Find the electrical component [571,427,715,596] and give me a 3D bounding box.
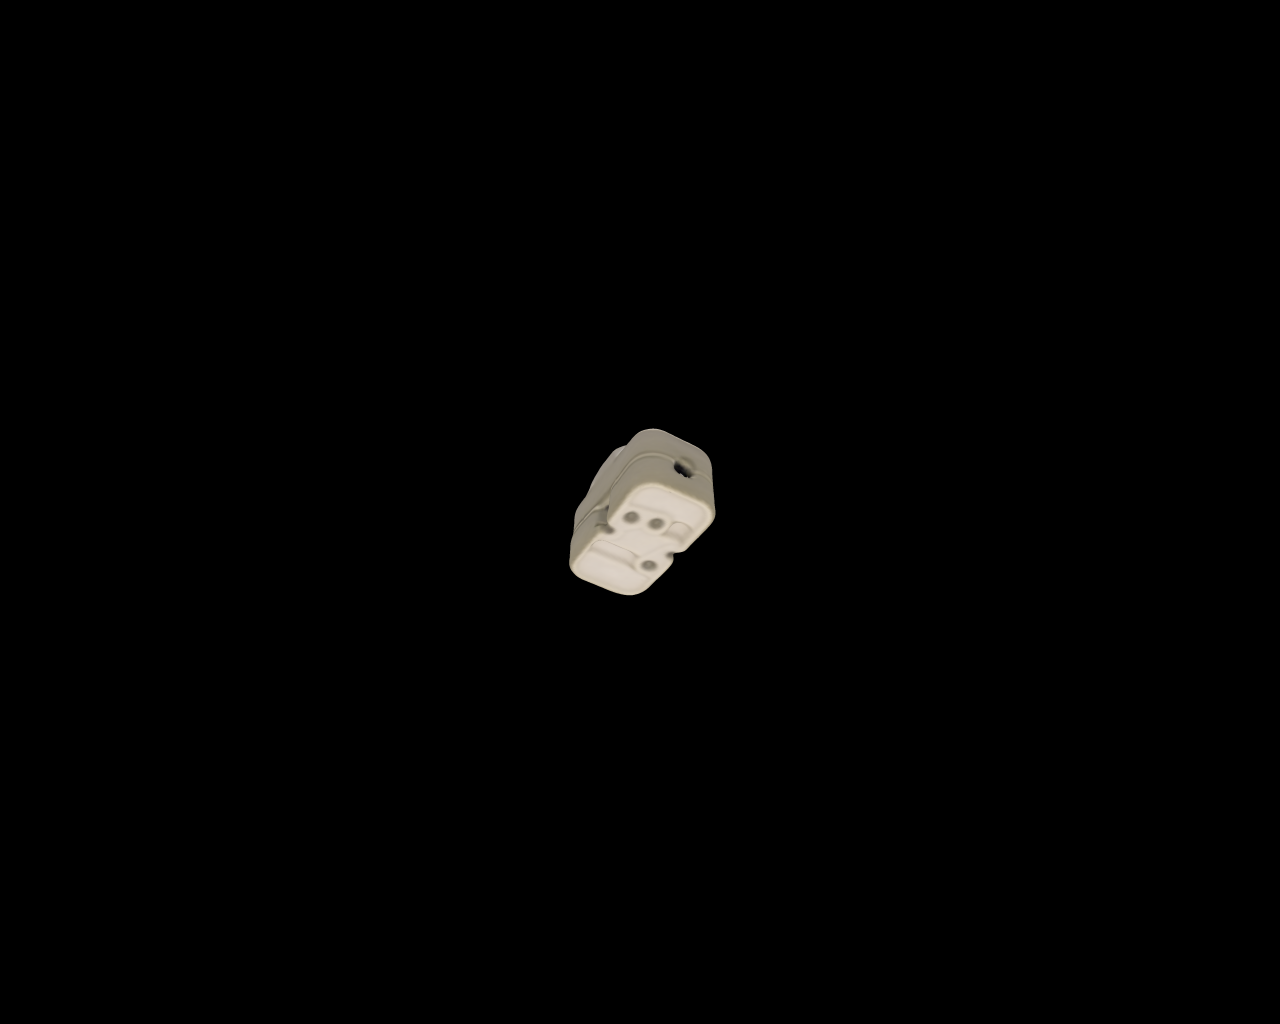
[{"bbox_3d":[0.001,-0.003,0.650,0.054,0.059,0.095,24,-50,-22],"label":"electrical component"}]
